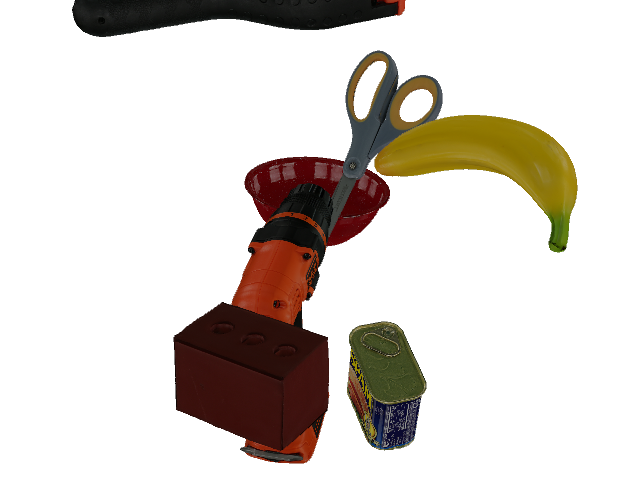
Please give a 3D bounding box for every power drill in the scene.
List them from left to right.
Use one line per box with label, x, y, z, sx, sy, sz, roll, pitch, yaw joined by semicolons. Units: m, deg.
power drill;-0.025;0.067;0.848;0.057;0.188;0.184;6;32;13

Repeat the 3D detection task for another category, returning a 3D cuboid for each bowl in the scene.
bowl;-0.006;-0.038;1.185;0.162;0.055;0.162;5;27;-3

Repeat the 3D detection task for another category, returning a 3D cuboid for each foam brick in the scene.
foam brick;-0.040;0.079;0.626;0.078;0.051;0.052;16;28;26

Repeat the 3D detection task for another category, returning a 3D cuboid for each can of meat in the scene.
can of meat;0.063;0.147;1.071;0.057;0.084;0.102;-10;44;-13

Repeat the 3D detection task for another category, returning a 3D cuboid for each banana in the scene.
banana;0.108;-0.054;0.720;0.037;0.069;0.198;46;-9;-35

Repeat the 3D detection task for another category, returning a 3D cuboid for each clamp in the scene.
clamp;-0.043;-0.133;0.562;0.171;0.039;0.120;7;41;13

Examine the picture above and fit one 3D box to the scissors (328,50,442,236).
scissors;0.049;-0.069;0.933;0.096;0.202;0.016;7;-10;21
